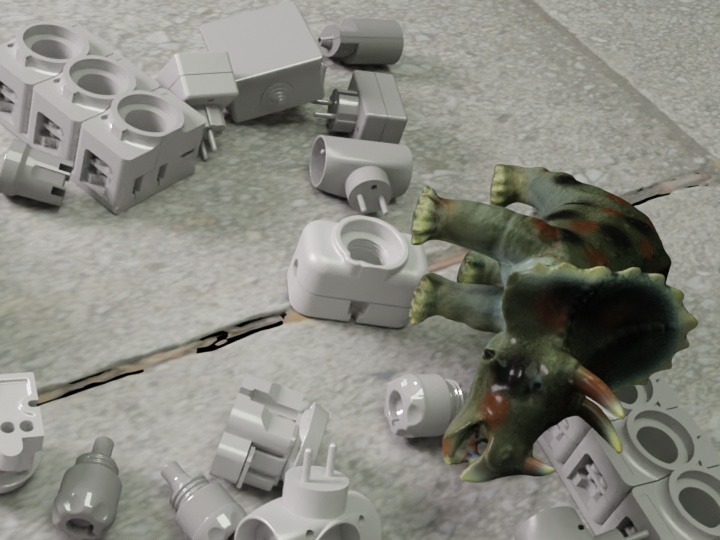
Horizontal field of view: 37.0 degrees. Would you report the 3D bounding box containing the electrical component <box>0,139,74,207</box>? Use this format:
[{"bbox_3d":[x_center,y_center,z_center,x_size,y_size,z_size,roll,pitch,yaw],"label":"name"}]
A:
[{"bbox_3d":[-0.234,-0.069,0.775,0.046,0.040,0.040,17,41,-15],"label":"electrical component"}]

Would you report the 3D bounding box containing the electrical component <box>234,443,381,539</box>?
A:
[{"bbox_3d":[-0.027,0.137,0.613,0.077,0.079,0.044,-3,15,-45],"label":"electrical component"}]

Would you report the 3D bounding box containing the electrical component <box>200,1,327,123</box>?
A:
[{"bbox_3d":[-0.084,-0.180,0.934,0.100,0.048,0.099,-17,51,-9],"label":"electrical component"}]

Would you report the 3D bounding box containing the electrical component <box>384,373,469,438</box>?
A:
[{"bbox_3d":[0.051,0.092,0.733,0.062,0.043,0.043,1,46,-25],"label":"electrical component"}]

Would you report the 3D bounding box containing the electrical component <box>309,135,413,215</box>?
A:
[{"bbox_3d":[0.004,-0.074,0.886,0.077,0.043,0.079,4,45,-21],"label":"electrical component"}]

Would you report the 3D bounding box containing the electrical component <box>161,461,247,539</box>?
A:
[{"bbox_3d":[-0.094,0.136,0.626,0.035,0.035,0.061,-24,57,-40],"label":"electrical component"}]

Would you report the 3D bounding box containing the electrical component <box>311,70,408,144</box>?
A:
[{"bbox_3d":[-0.006,-0.139,0.949,0.077,0.047,0.065,4,45,-18],"label":"electrical component"}]

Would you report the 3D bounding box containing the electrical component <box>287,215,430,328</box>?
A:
[{"bbox_3d":[0.000,0.000,0.794,0.095,0.059,0.053,8,43,-17],"label":"electrical component"}]

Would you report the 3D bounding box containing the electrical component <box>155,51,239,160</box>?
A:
[{"bbox_3d":[-0.131,-0.128,0.871,0.047,0.066,0.076,-11,80,-33],"label":"electrical component"}]

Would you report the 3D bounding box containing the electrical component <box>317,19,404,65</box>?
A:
[{"bbox_3d":[-0.003,-0.220,1.038,0.081,0.043,0.043,-6,49,-29],"label":"electrical component"}]

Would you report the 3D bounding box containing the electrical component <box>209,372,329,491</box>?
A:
[{"bbox_3d":[-0.054,0.103,0.661,0.057,0.058,0.078,20,31,-3],"label":"electrical component"}]

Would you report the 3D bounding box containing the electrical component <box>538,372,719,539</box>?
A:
[{"bbox_3d":[0.195,0.133,0.741,0.089,0.061,0.150,-6,49,-30],"label":"electrical component"}]

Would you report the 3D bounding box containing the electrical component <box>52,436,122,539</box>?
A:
[{"bbox_3d":[-0.153,0.121,0.614,0.035,0.035,0.061,15,39,-10],"label":"electrical component"}]

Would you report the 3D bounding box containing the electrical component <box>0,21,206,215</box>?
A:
[{"bbox_3d":[-0.205,-0.124,0.828,0.150,0.061,0.089,37,43,15],"label":"electrical component"}]

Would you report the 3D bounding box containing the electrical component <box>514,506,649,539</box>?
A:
[{"bbox_3d":[0.147,0.184,0.666,0.079,0.043,0.077,-19,51,-4],"label":"electrical component"}]

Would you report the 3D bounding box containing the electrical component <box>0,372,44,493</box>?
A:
[{"bbox_3d":[-0.202,0.093,0.604,0.048,0.055,0.066,-2,47,-26],"label":"electrical component"}]
